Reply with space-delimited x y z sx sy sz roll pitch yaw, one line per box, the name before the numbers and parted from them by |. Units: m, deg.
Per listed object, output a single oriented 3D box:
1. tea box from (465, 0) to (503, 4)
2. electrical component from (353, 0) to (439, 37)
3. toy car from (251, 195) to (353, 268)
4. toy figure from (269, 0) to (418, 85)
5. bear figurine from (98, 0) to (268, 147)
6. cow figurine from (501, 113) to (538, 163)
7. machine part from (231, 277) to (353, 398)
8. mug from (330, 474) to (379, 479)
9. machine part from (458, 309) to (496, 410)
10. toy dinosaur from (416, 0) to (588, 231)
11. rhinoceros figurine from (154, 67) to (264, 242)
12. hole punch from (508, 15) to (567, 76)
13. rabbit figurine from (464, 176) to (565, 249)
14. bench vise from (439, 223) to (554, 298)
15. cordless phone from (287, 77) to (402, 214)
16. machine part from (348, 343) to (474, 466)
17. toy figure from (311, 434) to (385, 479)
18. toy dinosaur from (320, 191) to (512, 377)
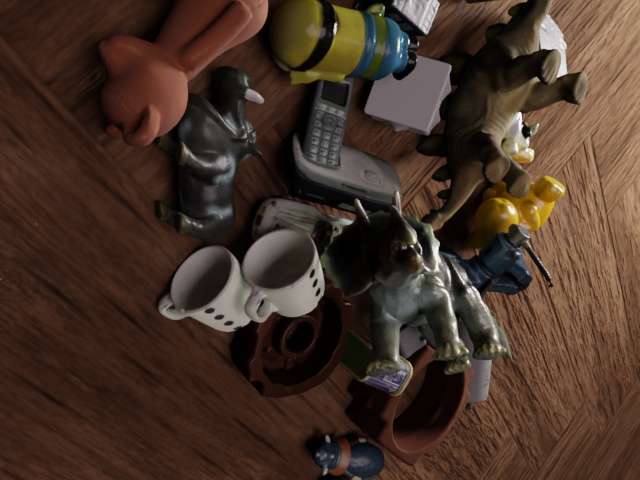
tea box | 0.206 -0.412 0.713 0.169 0.068 0.098 37 80 -40
electrical component | 0.107 -0.284 0.650 0.074 0.119 0.047 21 93 -43
toy car | -0.001 -0.002 0.707 0.201 0.056 0.073 18 94 -40
toy figure | 0.030 -0.228 0.613 0.180 0.089 0.082 2 67 -20
bear figurine | -0.145 -0.188 0.491 0.196 0.120 0.131 -45 125 -10
cow figurine | 0.301 -0.187 0.875 0.167 0.068 0.098 19 88 -42
machine part | -0.036 0.126 0.728 0.179 0.056 0.179 -15 116 -34
mug | 0.054 0.442 0.899 0.107 0.081 0.109 -6 106 -45
machine part | 0.279 0.210 0.991 0.079 0.079 0.243 -15 114 -34
toy dinosaur | 0.240 -0.209 0.728 0.105 0.199 0.471 37 82 -39
rhinoceros figurine | -0.113 -0.089 0.577 0.112 0.073 0.190 1 106 -37
hole punch | 0.333 -0.293 0.857 0.142 0.092 0.115 16 74 -40
rabbit figurine | 0.301 -0.041 0.894 0.173 0.122 0.162 -24 144 -52
bench vise | 0.196 0.047 0.811 0.240 0.223 0.129 17 50 -27
cordless phone | 0.040 -0.130 0.672 0.146 0.089 0.184 15 81 -18
machine part | 0.155 0.258 0.907 0.201 0.087 0.200 -53 130 -13
toy figure | 0.040 0.352 0.868 0.154 0.064 0.058 25 127 -36
toy dinosaur | 0.137 0.066 0.674 0.404 0.131 0.192 21 53 -55
